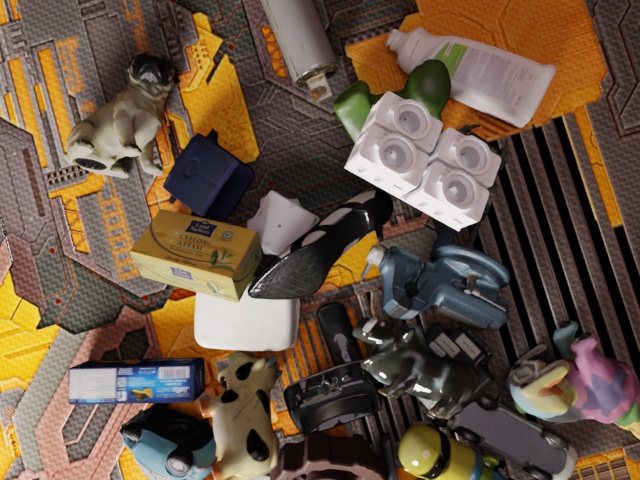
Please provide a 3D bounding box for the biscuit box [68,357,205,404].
[{"bbox_3d":[-0.287,0.222,0.849,0.203,0.063,0.059,-2,87,3],"label":"biscuit box"}]

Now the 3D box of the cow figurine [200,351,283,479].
[{"bbox_3d":[-0.107,0.249,0.794,0.127,0.085,0.195,-16,48,-6],"label":"cow figurine"}]

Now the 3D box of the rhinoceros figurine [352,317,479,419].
[{"bbox_3d":[0.127,0.175,0.763,0.191,0.073,0.112,25,85,29],"label":"rhinoceros figurine"}]

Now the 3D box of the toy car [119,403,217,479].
[{"bbox_3d":[-0.227,0.327,0.824,0.162,0.109,0.102,15,106,13],"label":"toy car"}]

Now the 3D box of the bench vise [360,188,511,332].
[{"bbox_3d":[0.191,0.021,0.806,0.224,0.128,0.240,22,68,14],"label":"bench vise"}]

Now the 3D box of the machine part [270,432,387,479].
[{"bbox_3d":[0.009,0.355,0.789,0.179,0.056,0.179,-2,122,-3],"label":"machine part"}]

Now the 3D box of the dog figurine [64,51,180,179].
[{"bbox_3d":[-0.321,-0.208,0.864,0.172,0.121,0.190,2,74,0],"label":"dog figurine"}]

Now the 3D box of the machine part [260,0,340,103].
[{"bbox_3d":[-0.034,-0.334,0.850,0.079,0.079,0.243,-23,85,2],"label":"machine part"}]

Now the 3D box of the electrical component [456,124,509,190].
[{"bbox_3d":[0.248,-0.135,0.842,0.102,0.045,0.078,28,118,7],"label":"electrical component"}]

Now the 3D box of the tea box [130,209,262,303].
[{"bbox_3d":[-0.185,0.022,0.816,0.170,0.068,0.098,11,52,14],"label":"tea box"}]

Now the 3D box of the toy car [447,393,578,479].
[{"bbox_3d":[0.287,0.295,0.812,0.202,0.056,0.073,28,84,7],"label":"toy car"}]

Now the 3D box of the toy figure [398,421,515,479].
[{"bbox_3d":[0.199,0.327,0.775,0.180,0.089,0.082,31,68,4],"label":"toy figure"}]

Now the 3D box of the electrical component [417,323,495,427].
[{"bbox_3d":[0.191,0.193,0.802,0.134,0.058,0.115,-43,62,4],"label":"electrical component"}]

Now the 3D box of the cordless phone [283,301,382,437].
[{"bbox_3d":[0.005,0.198,0.835,0.147,0.088,0.184,-20,75,4],"label":"cordless phone"}]

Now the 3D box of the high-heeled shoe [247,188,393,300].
[{"bbox_3d":[-0.002,-0.002,0.820,0.249,0.145,0.086,-22,122,9],"label":"high-heeled shoe"}]

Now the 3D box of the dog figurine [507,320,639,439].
[{"bbox_3d":[0.409,0.240,0.784,0.191,0.108,0.219,-41,88,0],"label":"dog figurine"}]

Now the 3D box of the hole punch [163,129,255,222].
[{"bbox_3d":[-0.182,-0.100,0.846,0.116,0.092,0.142,33,94,8],"label":"hole punch"}]

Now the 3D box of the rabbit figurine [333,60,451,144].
[{"bbox_3d":[0.125,-0.192,0.803,0.170,0.121,0.159,-30,95,13],"label":"rabbit figurine"}]
